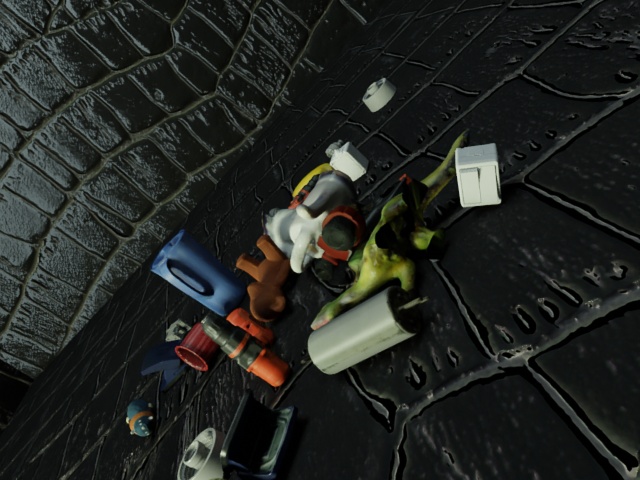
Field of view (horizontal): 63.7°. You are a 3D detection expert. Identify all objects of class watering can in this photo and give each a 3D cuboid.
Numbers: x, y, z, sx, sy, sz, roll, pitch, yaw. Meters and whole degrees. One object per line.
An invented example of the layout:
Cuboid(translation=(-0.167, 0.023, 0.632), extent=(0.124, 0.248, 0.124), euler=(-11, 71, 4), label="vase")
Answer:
Cuboid(translation=(0.003, -0.054, 1.075), extent=(0.104, 0.228, 0.341), euler=(26, -23, 7), label="watering can")

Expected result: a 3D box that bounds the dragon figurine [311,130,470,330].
Cuboid(translation=(0.117, -0.007, 0.909), extent=(0.121, 0.416, 0.240), euler=(40, -22, -12), label="dragon figurine")

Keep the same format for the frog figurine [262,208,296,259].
Cuboid(translation=(-0.058, -0.017, 1.294), extent=(0.159, 0.141, 0.120), euler=(-6, -35, 11), label="frog figurine")
